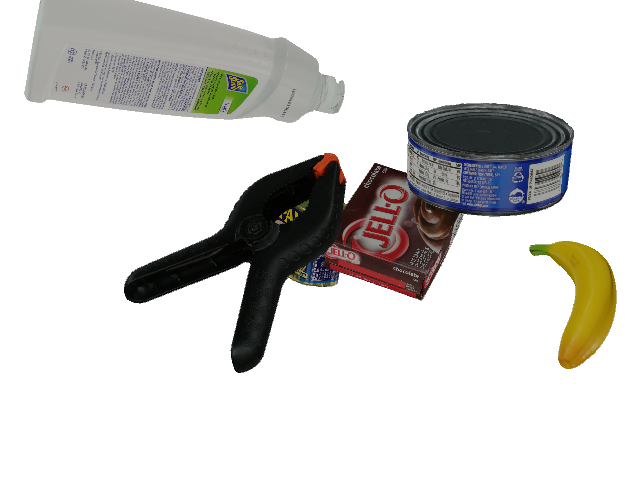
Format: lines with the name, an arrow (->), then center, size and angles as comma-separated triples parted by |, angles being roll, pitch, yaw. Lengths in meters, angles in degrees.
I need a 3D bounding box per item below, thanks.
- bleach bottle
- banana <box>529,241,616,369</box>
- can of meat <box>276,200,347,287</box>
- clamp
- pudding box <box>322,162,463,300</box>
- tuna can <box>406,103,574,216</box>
bleach bottle -> -0.105, -0.137, 0.867 | 0.250, 0.068, 0.103 | 10, -31, -16
banana -> 0.246, 0.052, 1.008 | 0.070, 0.037, 0.197 | -28, 25, 17
can of meat -> -0.015, -0.007, 1.133 | 0.057, 0.084, 0.102 | -2, 22, -30
clamp -> -0.051, 0.003, 0.726 | 0.120, 0.171, 0.039 | 23, -31, 24
pudding box -> 0.064, -0.010, 0.894 | 0.090, 0.039, 0.113 | 19, 43, 15
tuna can -> 0.088, -0.043, 0.559 | 0.086, 0.034, 0.086 | 0, 25, 0
